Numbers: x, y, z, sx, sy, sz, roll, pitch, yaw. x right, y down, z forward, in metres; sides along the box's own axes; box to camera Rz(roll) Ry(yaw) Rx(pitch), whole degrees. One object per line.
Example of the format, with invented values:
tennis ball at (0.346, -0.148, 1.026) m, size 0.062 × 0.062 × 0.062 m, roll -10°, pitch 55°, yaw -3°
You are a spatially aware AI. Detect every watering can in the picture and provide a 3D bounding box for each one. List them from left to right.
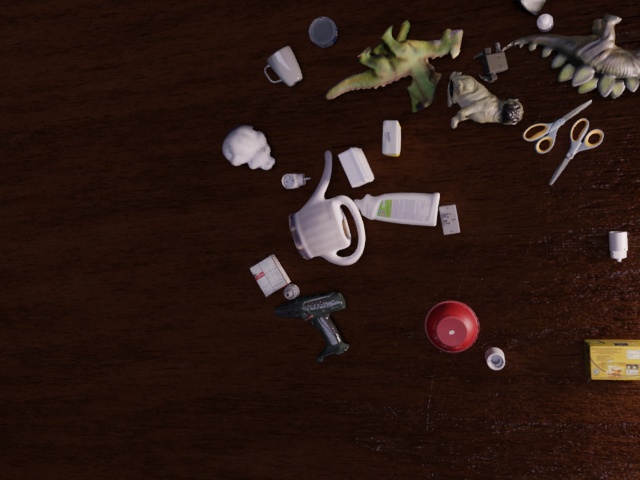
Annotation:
watering can at (0.005, -0.079, 1.575) m, size 0.223 × 0.104 × 0.348 m, roll -19°, pitch 90°, yaw 15°

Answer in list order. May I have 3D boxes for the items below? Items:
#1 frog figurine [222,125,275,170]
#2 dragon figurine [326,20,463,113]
frog figurine at (-0.223, -0.278, 1.612) m, size 0.138 × 0.121 × 0.161 m, roll -37°, pitch 74°, yaw -6°
dragon figurine at (0.235, -0.480, 1.506) m, size 0.405 × 0.124 × 0.242 m, roll -41°, pitch 93°, yaw 22°
